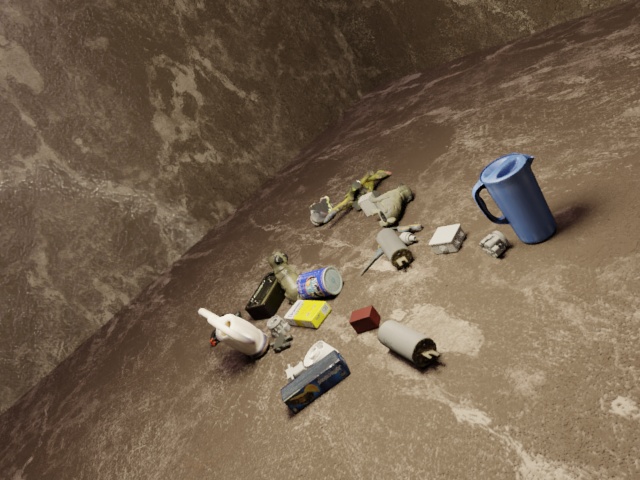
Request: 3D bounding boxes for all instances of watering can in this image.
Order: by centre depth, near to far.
[{"bbox_3d":[-0.315,0.326,1.865,0.105,0.222,0.348,-60,26,-10],"label":"watering can"}]

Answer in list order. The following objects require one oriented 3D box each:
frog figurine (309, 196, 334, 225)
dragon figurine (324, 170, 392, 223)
[{"bbox_3d":[0.008,-0.126,2.508,0.140,0.123,0.156,-56,-9,-24],"label":"frog figurine"},{"bbox_3d":[0.172,-0.215,2.454,0.411,0.122,0.243,-35,4,-2],"label":"dragon figurine"}]
